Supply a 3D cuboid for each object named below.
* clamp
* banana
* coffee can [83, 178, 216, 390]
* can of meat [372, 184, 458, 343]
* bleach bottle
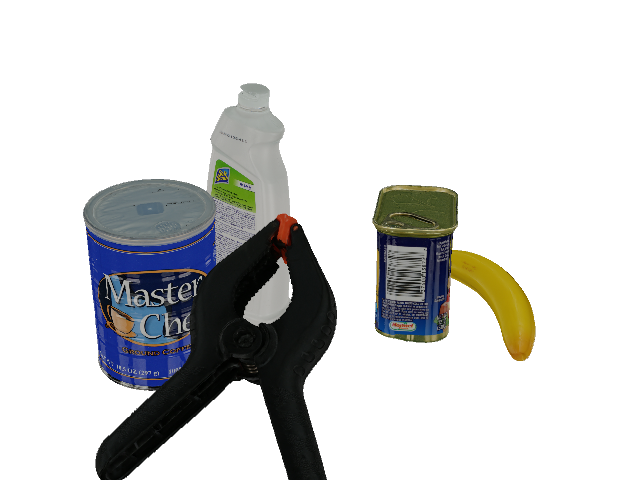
[{"bbox_3d":[-0.029,0.067,0.556,0.120,0.171,0.039,20,-25,12],"label":"clamp"},{"bbox_3d":[0.174,0.058,1.115,0.069,0.037,0.198,-36,39,-9],"label":"banana"},{"bbox_3d":[-0.134,0.035,0.863,0.103,0.140,0.103,1,29,-1],"label":"coffee can"},{"bbox_3d":[0.067,0.015,0.758,0.057,0.084,0.102,3,19,6],"label":"can of meat"},{"bbox_3d":[-0.071,-0.037,1.106,0.103,0.251,0.068,19,29,23],"label":"bleach bottle"}]
